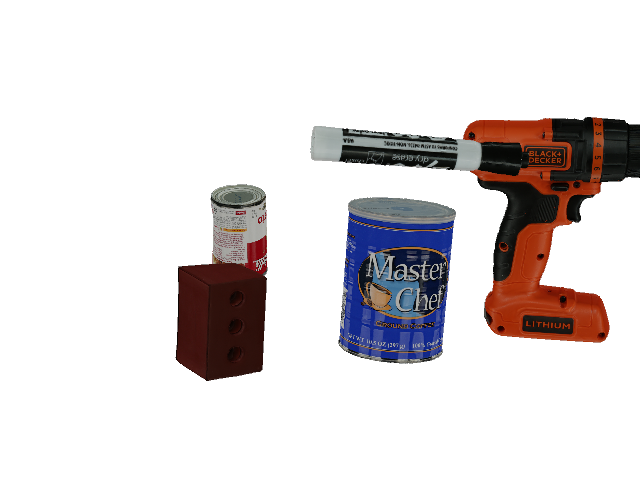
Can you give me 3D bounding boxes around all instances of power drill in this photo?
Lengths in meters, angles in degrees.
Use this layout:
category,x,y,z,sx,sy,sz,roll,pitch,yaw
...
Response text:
category,x,y,z,sx,sy,sz,roll,pitch,yaw
power drill,0.209,-0.011,0.888,0.184,0.188,0.057,3,19,11

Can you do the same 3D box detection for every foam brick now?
category,x,y,z,sx,sy,sz,roll,pitch,yaw
foam brick,-0.077,0.061,0.825,0.052,0.078,0.051,-6,15,-34

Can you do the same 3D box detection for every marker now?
category,x,y,z,sx,sy,sz,roll,pitch,yaw
marker,0.055,-0.049,0.587,0.121,0.020,0.020,4,0,-6

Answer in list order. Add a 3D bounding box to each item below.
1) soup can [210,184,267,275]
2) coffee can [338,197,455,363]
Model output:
category,x,y,z,sx,sy,sz,roll,pitch,yaw
soup can,-0.099,-0.009,1.289,0.068,0.102,0.068,0,25,0
coffee can,0.073,0.036,1.028,0.103,0.140,0.103,4,11,-1
